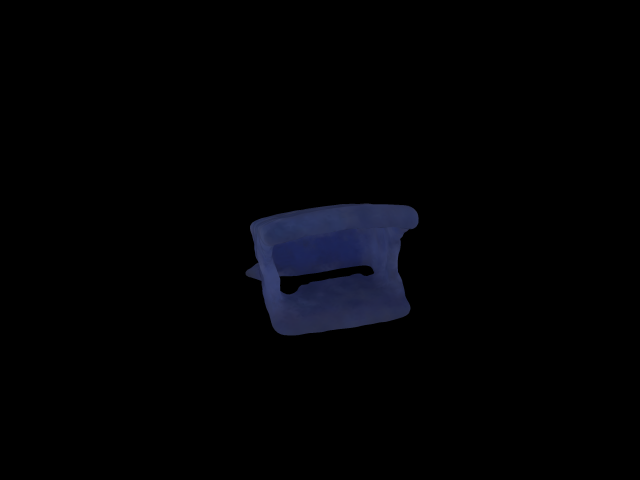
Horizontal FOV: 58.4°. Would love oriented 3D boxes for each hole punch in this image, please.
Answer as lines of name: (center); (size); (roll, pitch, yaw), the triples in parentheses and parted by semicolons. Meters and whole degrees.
hole punch: (0.004, 0.001, 0.400); (0.109, 0.091, 0.101); (-7, 31, -12)
